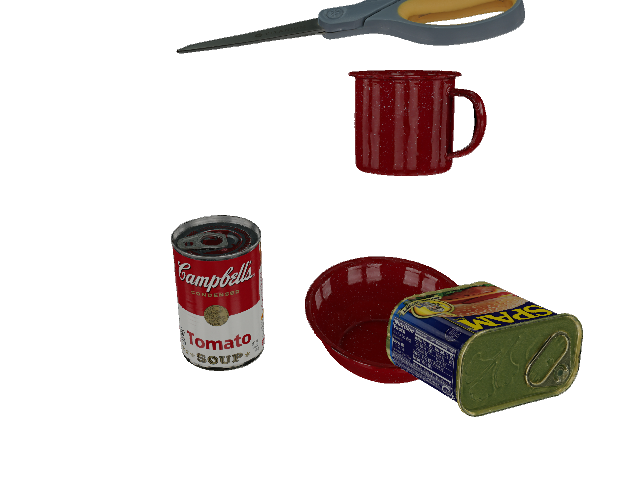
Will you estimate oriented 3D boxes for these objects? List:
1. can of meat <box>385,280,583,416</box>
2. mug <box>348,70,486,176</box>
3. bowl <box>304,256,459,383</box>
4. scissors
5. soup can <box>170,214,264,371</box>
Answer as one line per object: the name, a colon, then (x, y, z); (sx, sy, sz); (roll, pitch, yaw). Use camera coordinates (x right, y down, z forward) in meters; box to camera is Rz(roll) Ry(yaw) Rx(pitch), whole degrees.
can of meat: (0.106, 0.067, 0.705); (0.101, 0.057, 0.084); (-8, 19, -30)
mug: (0.080, -0.097, 0.879); (0.117, 0.081, 0.093); (5, 13, 25)
bowl: (0.064, 0.084, 1.014); (0.162, 0.055, 0.162); (3, 38, -3)
scissors: (0.021, -0.140, 0.633); (0.202, 0.016, 0.096); (2, 43, 19)
soup can: (-0.078, 0.040, 0.823); (0.068, 0.102, 0.068); (-1, 28, 0)
